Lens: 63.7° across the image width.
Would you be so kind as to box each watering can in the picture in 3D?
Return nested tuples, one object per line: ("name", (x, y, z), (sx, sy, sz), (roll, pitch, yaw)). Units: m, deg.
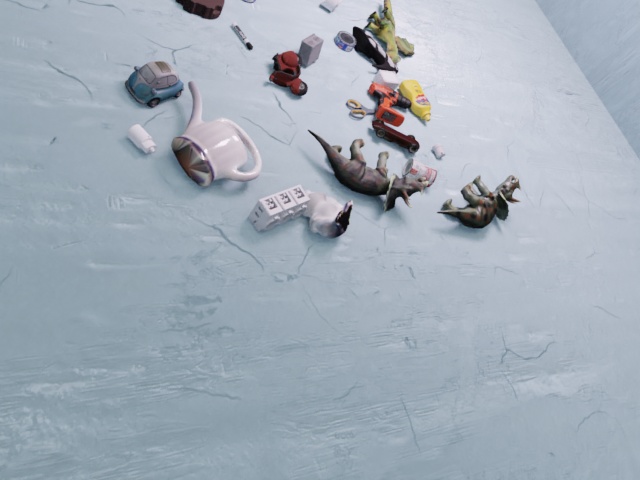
("watering can", (-0.314, -0.282, 1.418), (0.349, 0.102, 0.228), (48, 49, 5))

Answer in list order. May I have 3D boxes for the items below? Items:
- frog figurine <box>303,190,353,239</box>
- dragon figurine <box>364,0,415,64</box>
("frog figurine", (0.005, -0.075, 1.488), (0.160, 0.120, 0.140), (14, 53, 23))
("dragon figurine", (0.324, -0.896, 2.242), (0.240, 0.121, 0.420), (43, 47, -22))
